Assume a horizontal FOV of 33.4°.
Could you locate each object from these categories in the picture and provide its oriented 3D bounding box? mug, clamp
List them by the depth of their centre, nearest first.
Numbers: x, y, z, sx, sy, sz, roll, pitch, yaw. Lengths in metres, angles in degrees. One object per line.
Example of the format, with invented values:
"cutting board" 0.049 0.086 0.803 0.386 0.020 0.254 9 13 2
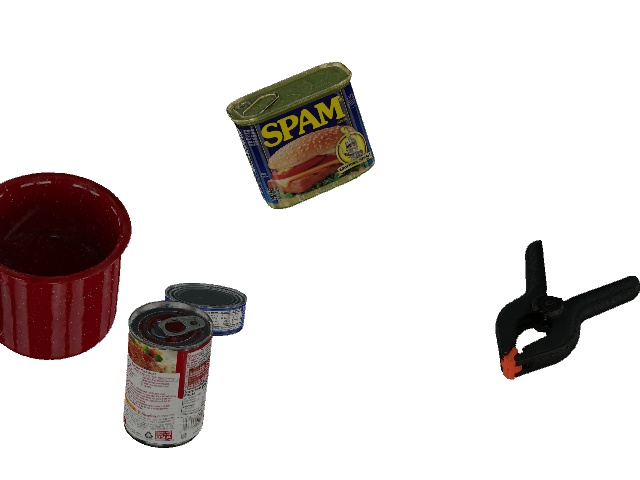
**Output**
"mug" -0.173 0.024 0.646 0.093 0.082 0.117 37 49 23
"clamp" 0.217 0.064 1.044 0.171 0.039 0.120 -36 43 -29

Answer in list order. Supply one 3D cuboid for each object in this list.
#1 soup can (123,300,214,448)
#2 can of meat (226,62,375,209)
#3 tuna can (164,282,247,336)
"soup can" -0.125 0.110 0.873 0.068 0.102 0.068 7 29 -4
"can of meat" -0.013 -0.084 0.861 0.102 0.084 0.057 -23 28 -7
"tuna can" -0.121 0.072 1.113 0.086 0.034 0.086 7 12 -2
